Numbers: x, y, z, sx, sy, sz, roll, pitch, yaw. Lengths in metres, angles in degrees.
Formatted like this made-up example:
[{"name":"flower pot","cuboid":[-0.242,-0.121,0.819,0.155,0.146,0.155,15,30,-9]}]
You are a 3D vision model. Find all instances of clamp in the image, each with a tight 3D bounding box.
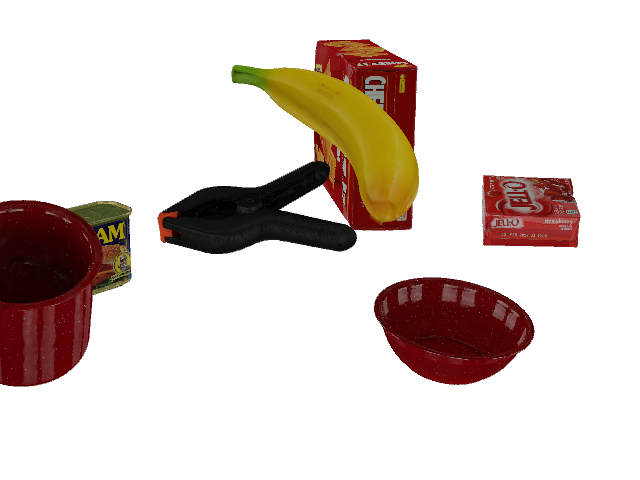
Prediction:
[{"name":"clamp","cuboid":[-0.057,-0.029,0.952,0.171,0.039,0.120,-1,32,-3]}]

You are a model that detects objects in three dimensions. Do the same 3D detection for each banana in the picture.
[{"name":"banana","cuboid":[0.015,-0.063,0.654,0.069,0.037,0.198,-16,36,-24]}]

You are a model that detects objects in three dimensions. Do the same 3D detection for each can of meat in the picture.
[{"name":"can of meat","cuboid":[-0.252,0.011,1.146,0.058,0.084,0.101,18,25,40]}]

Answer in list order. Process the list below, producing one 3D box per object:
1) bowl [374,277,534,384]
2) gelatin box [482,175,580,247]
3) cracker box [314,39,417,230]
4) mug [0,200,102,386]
[{"name":"bowl","cuboid":[0.131,0.098,1.080,0.162,0.055,0.162,5,26,-3]},{"name":"gelatin box","cuboid":[0.167,-0.025,0.858,0.073,0.030,0.089,2,24,7]},{"name":"cracker box","cuboid":[0.042,-0.118,1.127,0.072,0.164,0.214,-3,18,-9]},{"name":"mug","cuboid":[-0.191,0.041,0.650,0.093,0.082,0.117,36,47,23]}]
